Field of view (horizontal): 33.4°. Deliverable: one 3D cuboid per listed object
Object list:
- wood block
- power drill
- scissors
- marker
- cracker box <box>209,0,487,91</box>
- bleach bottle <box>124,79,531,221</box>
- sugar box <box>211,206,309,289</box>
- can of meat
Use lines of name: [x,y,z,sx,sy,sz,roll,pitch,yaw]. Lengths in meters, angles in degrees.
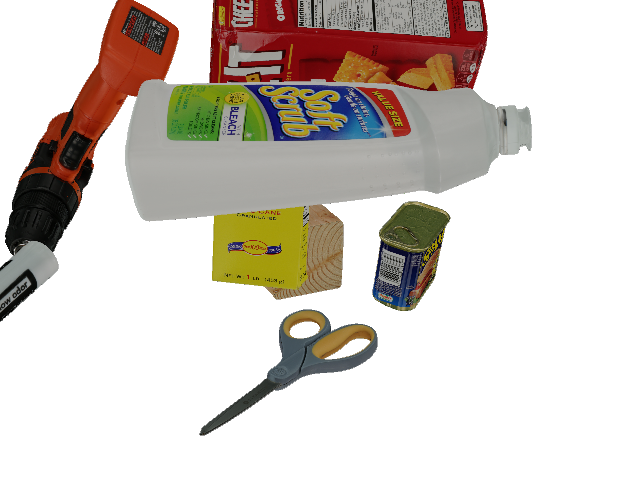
wood block: [-0.056,-0.014,1.341,0.090,0.090,0.206,-10,26,-23]
power drill: [-0.188,-0.090,0.857,0.057,0.188,0.184,29,33,-21]
scissors: [-0.041,0.105,0.911,0.201,0.016,0.096,-19,35,-33]
marker: [-0.160,0.042,0.462,0.020,0.020,0.121,0,35,39]
cracker box: [0.015,-0.132,0.882,0.213,0.072,0.164,2,-34,-6]
bleach bottle: [0.007,-0.067,0.688,0.251,0.068,0.102,-4,40,5]
sugar box: [-0.057,-0.044,1.056,0.093,0.176,0.048,5,17,10]
can of meat: [0.099,0.018,1.181,0.057,0.084,0.102,19,33,18]
